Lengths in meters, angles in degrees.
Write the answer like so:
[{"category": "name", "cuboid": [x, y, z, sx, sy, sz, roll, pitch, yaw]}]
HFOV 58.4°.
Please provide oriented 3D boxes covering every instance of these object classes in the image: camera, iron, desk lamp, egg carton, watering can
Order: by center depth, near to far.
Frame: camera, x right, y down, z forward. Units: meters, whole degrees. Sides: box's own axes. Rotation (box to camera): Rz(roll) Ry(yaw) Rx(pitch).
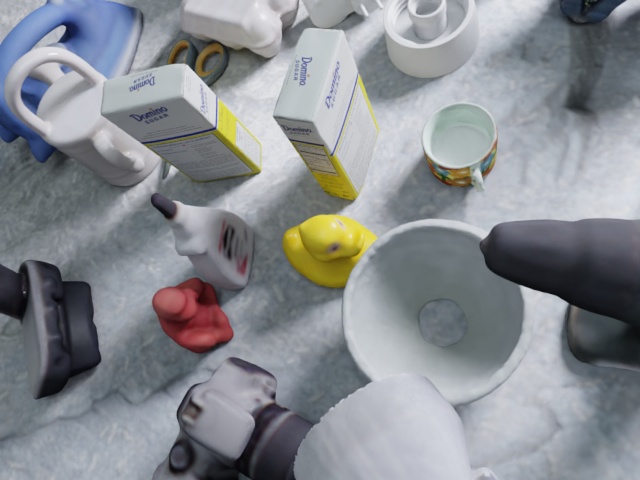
[{"category": "desk lamp", "cuboid": [0.093, 0.206, 0.402, 0.118, 0.214, 0.202, -41, 64, 1]}, {"category": "camera", "cuboid": [-0.065, 0.196, 0.521, 0.136, 0.101, 0.143, 23, 80, 24]}, {"category": "watering can", "cuboid": [-0.280, -0.149, 0.661, 0.172, 0.194, 0.101, 23, 80, 24]}, {"category": "egg carton", "cuboid": [-0.101, -0.293, 0.723, 0.150, 0.069, 0.107, 20, 79, 23]}, {"category": "iron", "cuboid": [-0.342, -0.239, 0.744, 0.118, 0.142, 0.258, 26, 81, 25]}]

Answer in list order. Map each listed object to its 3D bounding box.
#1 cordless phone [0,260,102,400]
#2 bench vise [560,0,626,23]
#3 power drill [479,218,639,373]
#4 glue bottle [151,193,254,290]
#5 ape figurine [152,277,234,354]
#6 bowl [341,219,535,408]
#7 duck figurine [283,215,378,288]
[{"category": "cordless phone", "cuboid": [-0.328, 0.084, 0.600, 0.094, 0.185, 0.147, -28, 65, 7]}, {"category": "bench vise", "cuboid": [0.299, -0.276, 0.501, 0.207, 0.220, 0.121, -6, 69, 16]}, {"category": "power drill", "cuboid": [0.237, 0.045, 0.414, 0.229, 0.209, 0.076, 5, 73, 20]}, {"category": "glue bottle", "cuboid": [-0.117, -0.006, 0.569, 0.037, 0.173, 0.078, -5, 70, 17]}, {"category": "ape figurine", "cuboid": [-0.139, 0.074, 0.593, 0.076, 0.092, 0.078, 4, 73, 20]}, {"category": "bowl", "cuboid": [0.107, 0.070, 0.523, 0.167, 0.075, 0.167, -6, 70, 16]}, {"category": "duck figurine", "cuboid": [0.005, 0.002, 0.574, 0.104, 0.086, 0.077, 9, 74, 21]}]
